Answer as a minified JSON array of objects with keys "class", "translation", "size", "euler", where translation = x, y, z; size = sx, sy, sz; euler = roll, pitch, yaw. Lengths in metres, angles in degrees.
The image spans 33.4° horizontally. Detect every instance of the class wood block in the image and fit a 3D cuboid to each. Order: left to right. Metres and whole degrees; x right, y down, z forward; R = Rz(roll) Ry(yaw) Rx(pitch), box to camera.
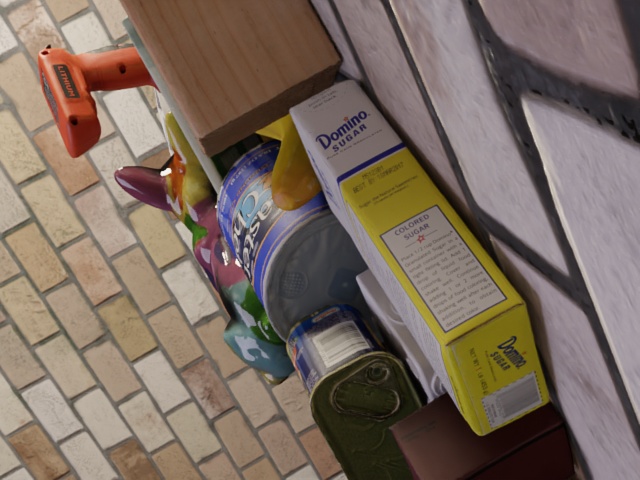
[{"class":"wood block","translation":[-0.079,-0.162,0.613],"size":[0.206,0.090,0.091],"euler":[61,177,0]}]

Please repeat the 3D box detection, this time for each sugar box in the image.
[{"class":"sugar box","translation":[0.047,0.004,0.535],"size":[0.176,0.048,0.093],"euler":[62,178,40]}]

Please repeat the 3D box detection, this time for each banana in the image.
[{"class":"banana","translation":[-0.019,-0.064,0.684],"size":[0.037,0.069,0.198],"euler":[53,178,-24]}]

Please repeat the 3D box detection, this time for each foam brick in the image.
[{"class":"foam brick","translation":[0.085,0.110,0.559],"size":[0.053,0.078,0.051],"euler":[58,177,46]}]

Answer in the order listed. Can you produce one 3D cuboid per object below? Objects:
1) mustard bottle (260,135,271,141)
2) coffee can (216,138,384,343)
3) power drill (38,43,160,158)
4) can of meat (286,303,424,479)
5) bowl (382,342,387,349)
[{"class":"mustard bottle","translation":[-0.088,-0.145,0.906],"size":[0.192,0.058,0.096],"euler":[59,-153,9]},{"class":"coffee can","translation":[-0.005,0.001,0.711],"size":[0.103,0.103,0.140],"euler":[63,175,-29]},{"class":"power drill","translation":[-0.153,-0.137,0.988],"size":[0.184,0.187,0.057],"euler":[59,155,30]},{"class":"can of meat","translation":[0.026,0.095,0.626],"size":[0.102,0.057,0.084],"euler":[62,178,-23]},{"class":"bowl","translation":[0.070,0.096,0.772],"size":[0.162,0.055,0.162],"euler":[60,175,8]}]
